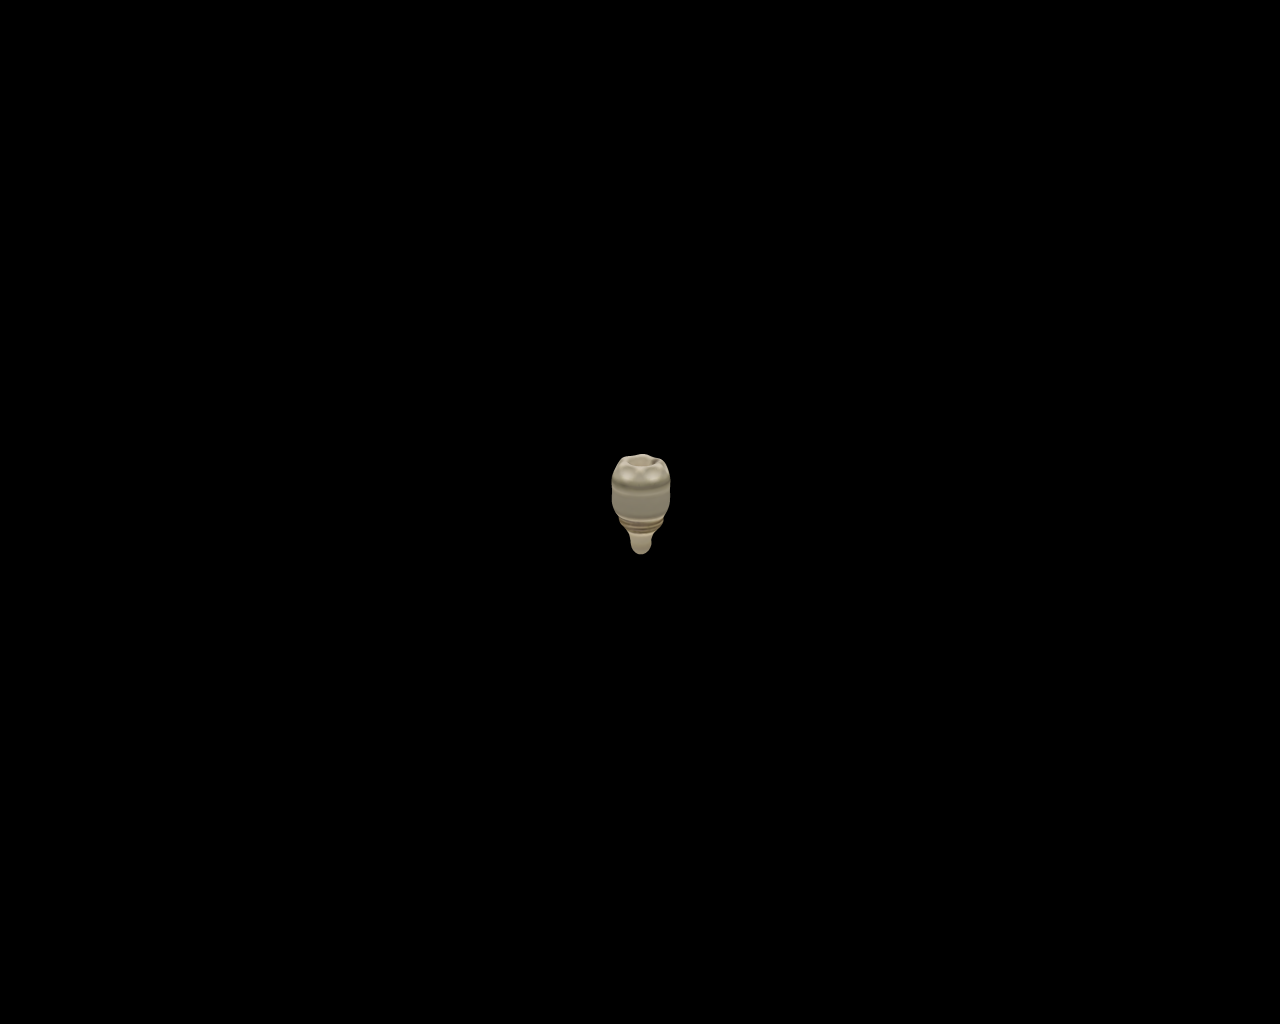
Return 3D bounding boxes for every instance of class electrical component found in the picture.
[{"bbox_3d":[0.001,-0.003,0.650,0.035,0.061,0.035,0,22,0],"label":"electrical component"}]
